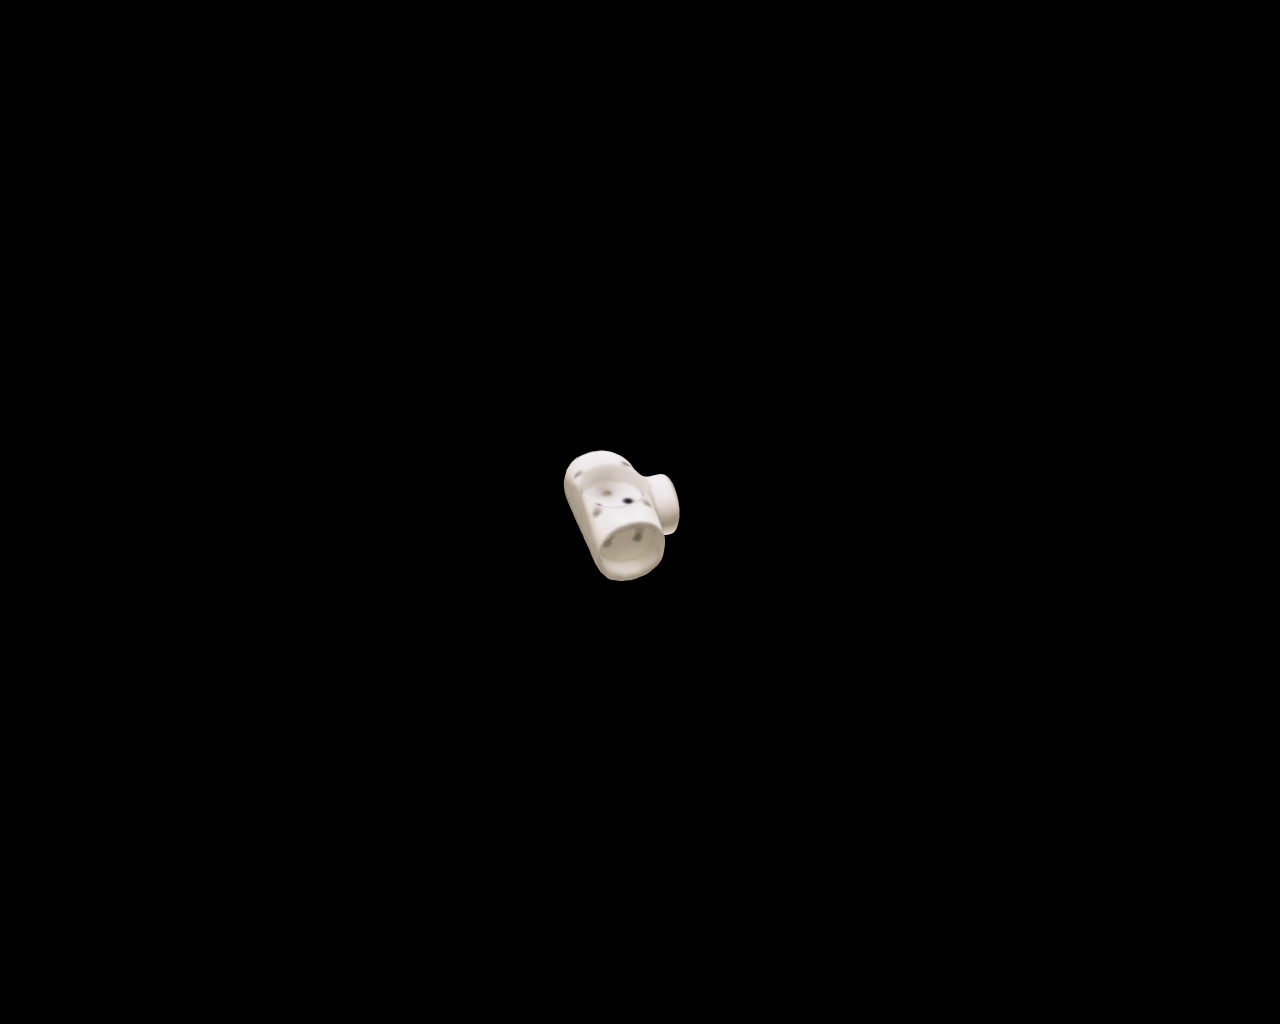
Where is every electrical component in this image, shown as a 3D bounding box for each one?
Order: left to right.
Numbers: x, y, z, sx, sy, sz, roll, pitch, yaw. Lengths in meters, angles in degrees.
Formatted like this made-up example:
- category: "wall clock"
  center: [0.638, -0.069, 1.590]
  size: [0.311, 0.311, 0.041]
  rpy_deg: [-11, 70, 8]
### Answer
- category: "electrical component"
  center: [0.001, -0.003, 0.650]
  size: [0.079, 0.044, 0.077]
  rpy_deg: [-11, 39, -14]
